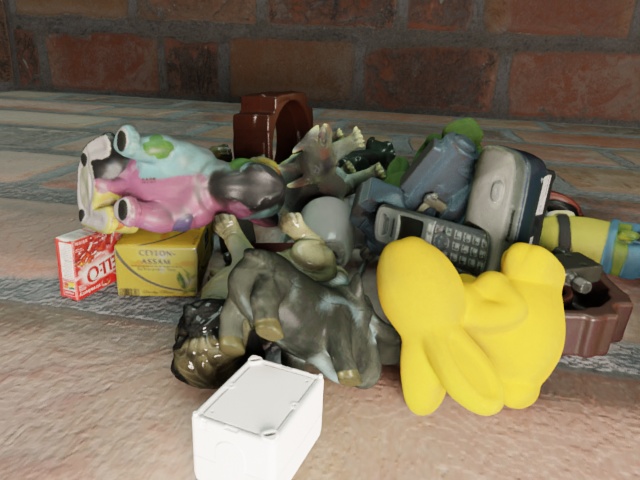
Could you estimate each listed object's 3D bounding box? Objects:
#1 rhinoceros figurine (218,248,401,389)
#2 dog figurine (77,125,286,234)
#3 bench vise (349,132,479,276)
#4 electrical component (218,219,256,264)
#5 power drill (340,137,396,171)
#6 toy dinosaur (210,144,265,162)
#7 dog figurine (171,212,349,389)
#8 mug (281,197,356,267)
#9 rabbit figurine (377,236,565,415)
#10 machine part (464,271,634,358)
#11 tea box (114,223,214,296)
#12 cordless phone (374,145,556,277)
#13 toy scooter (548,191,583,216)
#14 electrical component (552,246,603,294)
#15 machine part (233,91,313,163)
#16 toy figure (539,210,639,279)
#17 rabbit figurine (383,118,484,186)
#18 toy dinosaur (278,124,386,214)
[{"bbox_3d":[0.001,0.073,0.463,0.190,0.073,0.112,30,47,-29],"label":"rhinoceros figurine"},{"bbox_3d":[-0.148,-0.059,0.634,0.219,0.108,0.192,2,-4,-43],"label":"dog figurine"},{"bbox_3d":[0.166,-0.015,0.708,0.240,0.223,0.129,31,23,-10],"label":"bench vise"},{"bbox_3d":[-0.123,-0.017,0.747,0.045,0.102,0.078,-6,-2,-40],"label":"electrical component"},{"bbox_3d":[0.065,-0.208,1.317,0.207,0.085,0.232,-8,23,-37],"label":"power drill"},{"bbox_3d":[-0.236,-0.100,0.940,0.198,0.105,0.472,-20,19,-35],"label":"toy dinosaur"},{"bbox_3d":[-0.048,0.071,0.529,0.172,0.121,0.191,-2,34,-4],"label":"dog figurine"},{"bbox_3d":[-0.002,-0.002,0.742,0.110,0.080,0.107,-8,26,2],"label":"mug"},{"bbox_3d":[0.113,0.068,0.459,0.173,0.162,0.122,31,-30,-26],"label":"rabbit figurine"},{"bbox_3d":[0.247,0.068,0.604,0.179,0.056,0.179,1,21,-1],"label":"machine part"},{"bbox_3d":[-0.195,0.008,0.698,0.098,0.068,0.170,1,21,-7],"label":"tea box"},{"bbox_3d":[0.149,-0.037,0.594,0.184,0.146,0.088,17,19,34],"label":"cordless phone"},{"bbox_3d":[0.362,-0.056,0.942,0.184,0.075,0.135,8,16,26],"label":"toy scooter"},{"bbox_3d":[0.275,0.031,0.592,0.063,0.021,0.094,-4,22,-14],"label":"electrical component"},{"bbox_3d":[-0.089,-0.189,1.063,0.087,0.200,0.201,8,20,23],"label":"machine part"},{"bbox_3d":[0.391,0.008,0.754,0.180,0.082,0.089,17,23,29],"label":"toy figure"},{"bbox_3d":[0.154,-0.096,0.810,0.170,0.121,0.159,-27,14,-10],"label":"rabbit figurine"},{"bbox_3d":[-0.008,-0.113,0.979,0.192,0.131,0.405,-26,6,-9],"label":"toy dinosaur"}]
